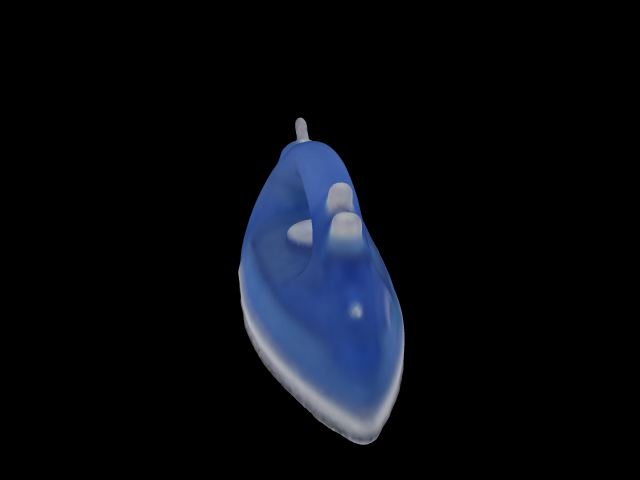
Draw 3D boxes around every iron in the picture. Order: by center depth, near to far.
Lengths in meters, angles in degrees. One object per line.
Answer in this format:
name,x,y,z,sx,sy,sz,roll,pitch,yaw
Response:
iron,0.004,0.001,0.400,0.119,0.141,0.258,-4,20,-10
